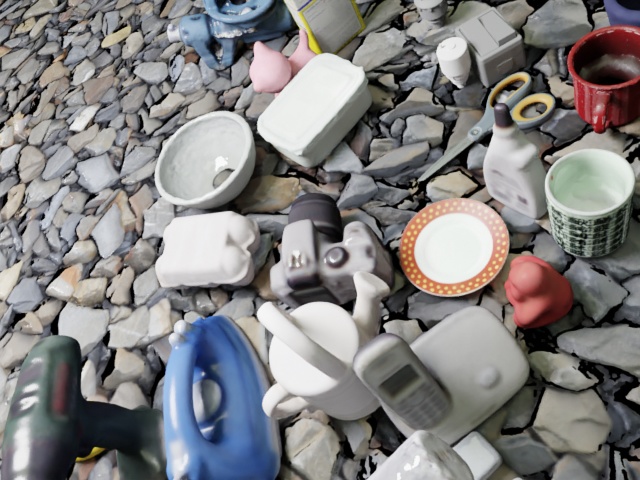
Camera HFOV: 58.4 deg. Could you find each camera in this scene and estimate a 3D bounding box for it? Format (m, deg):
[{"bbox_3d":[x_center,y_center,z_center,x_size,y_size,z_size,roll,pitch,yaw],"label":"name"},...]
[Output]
[{"bbox_3d":[0.007,0.003,0.708,0.143,0.101,0.137,-14,57,18],"label":"camera"}]

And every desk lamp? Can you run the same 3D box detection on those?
[{"bbox_3d":[0.070,0.240,0.472,0.203,0.214,0.117,-43,53,-2],"label":"desk lamp"}]

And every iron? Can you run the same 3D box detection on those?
[{"bbox_3d":[-0.133,0.177,0.650,0.118,0.142,0.258,-23,55,13],"label":"iron"}]

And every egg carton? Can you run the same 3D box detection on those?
[{"bbox_3d":[-0.155,0.017,0.796,0.150,0.070,0.107,-6,60,22],"label":"egg carton"}]

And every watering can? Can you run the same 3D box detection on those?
[{"bbox_3d":[0.003,0.109,0.591,0.100,0.195,0.173,14,69,31],"label":"watering can"}]

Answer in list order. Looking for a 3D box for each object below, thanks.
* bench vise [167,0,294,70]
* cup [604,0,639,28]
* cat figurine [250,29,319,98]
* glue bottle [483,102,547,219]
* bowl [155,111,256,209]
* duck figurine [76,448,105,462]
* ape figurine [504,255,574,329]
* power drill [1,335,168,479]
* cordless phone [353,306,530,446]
[{"bbox_3d":[-0.170,-0.390,0.941,0.207,0.220,0.121,-35,53,4],"label":"bench vise"},{"bbox_3d":[0.395,-0.275,0.685,0.091,0.095,0.118,23,74,34],"label":"cup"},{"bbox_3d":[-0.054,-0.265,0.879,0.128,0.118,0.067,-47,54,-5],"label":"cat figurine"},{"bbox_3d":[0.208,-0.089,0.619,0.037,0.174,0.078,-47,54,-5],"label":"glue bottle"},{"bbox_3d":[-0.160,-0.108,0.867,0.167,0.075,0.167,-11,58,20],"label":"bowl"},{"bbox_3d":[-0.325,0.241,0.740,0.104,0.086,0.077,-12,58,19],"label":"duck figurine"},{"bbox_3d":[0.217,0.048,0.587,0.075,0.092,0.078,15,70,31],"label":"ape figurine"},{"bbox_3d":[-0.260,0.226,0.640,0.075,0.209,0.229,-29,54,8],"label":"power drill"},{"bbox_3d":[0.113,0.116,0.540,0.147,0.186,0.094,-41,53,0],"label":"cordless phone"}]
